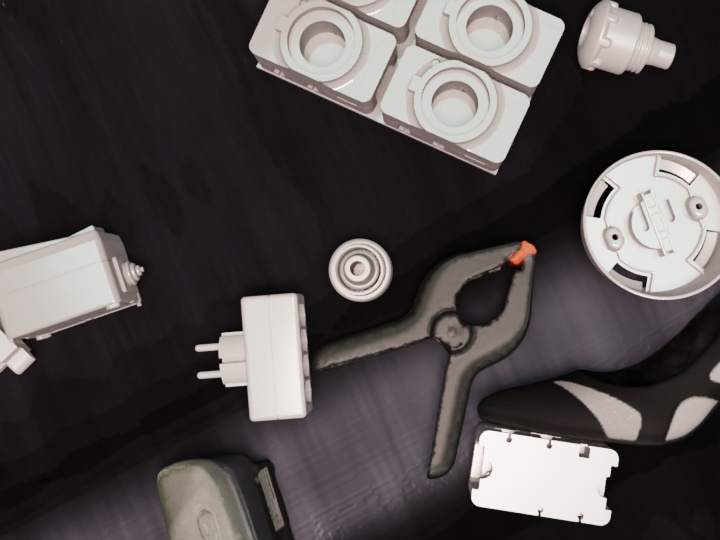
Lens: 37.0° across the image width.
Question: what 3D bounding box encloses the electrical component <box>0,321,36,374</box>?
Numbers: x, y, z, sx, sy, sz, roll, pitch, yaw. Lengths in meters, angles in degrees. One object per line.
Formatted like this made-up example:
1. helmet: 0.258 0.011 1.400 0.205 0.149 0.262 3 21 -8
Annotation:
1. electrical component: -0.270 0.059 0.750 0.066 0.048 0.055 44 83 3

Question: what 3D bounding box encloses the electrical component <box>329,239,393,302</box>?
1. electrical component: 0.000 0.000 0.728 0.043 0.062 0.043 0 88 3

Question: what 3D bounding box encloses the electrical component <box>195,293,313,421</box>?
1. electrical component: -0.075 0.060 0.738 0.076 0.047 0.083 -5 88 3

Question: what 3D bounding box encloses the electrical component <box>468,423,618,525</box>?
1. electrical component: 0.121 0.135 0.720 0.089 0.056 0.050 8 89 3

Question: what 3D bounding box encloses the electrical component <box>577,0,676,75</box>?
1. electrical component: 0.183 -0.154 0.733 0.062 0.048 0.048 16 89 -3

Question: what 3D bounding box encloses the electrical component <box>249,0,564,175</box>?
1. electrical component: 0.031 -0.154 0.732 0.186 0.060 0.105 25 90 4

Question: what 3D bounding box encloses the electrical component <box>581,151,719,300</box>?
1. electrical component: 0.196 -0.029 0.717 0.099 0.064 0.099 0 88 3

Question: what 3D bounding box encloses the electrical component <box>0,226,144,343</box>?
1. electrical component: -0.197 0.006 0.739 0.096 0.062 0.061 -19 87 2
